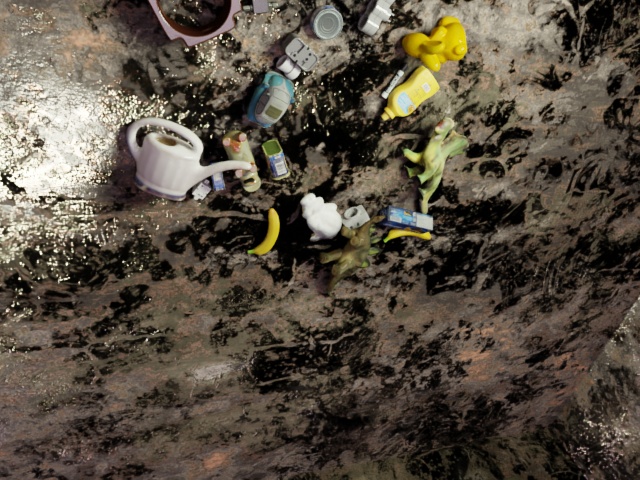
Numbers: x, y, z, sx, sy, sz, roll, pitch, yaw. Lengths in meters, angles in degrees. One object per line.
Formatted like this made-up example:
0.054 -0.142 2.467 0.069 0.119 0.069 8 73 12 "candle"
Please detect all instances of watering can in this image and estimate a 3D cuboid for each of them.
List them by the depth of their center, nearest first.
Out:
-0.382 -0.202 1.436 0.347 0.106 0.220 24 119 -6 "watering can"

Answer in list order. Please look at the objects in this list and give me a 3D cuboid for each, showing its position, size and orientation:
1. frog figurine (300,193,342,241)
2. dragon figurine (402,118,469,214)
0.005 -0.086 1.705 0.139 0.123 0.156 -37 128 -36 "frog figurine"
0.411 -0.259 1.747 0.243 0.124 0.402 -33 146 -3 "dragon figurine"
